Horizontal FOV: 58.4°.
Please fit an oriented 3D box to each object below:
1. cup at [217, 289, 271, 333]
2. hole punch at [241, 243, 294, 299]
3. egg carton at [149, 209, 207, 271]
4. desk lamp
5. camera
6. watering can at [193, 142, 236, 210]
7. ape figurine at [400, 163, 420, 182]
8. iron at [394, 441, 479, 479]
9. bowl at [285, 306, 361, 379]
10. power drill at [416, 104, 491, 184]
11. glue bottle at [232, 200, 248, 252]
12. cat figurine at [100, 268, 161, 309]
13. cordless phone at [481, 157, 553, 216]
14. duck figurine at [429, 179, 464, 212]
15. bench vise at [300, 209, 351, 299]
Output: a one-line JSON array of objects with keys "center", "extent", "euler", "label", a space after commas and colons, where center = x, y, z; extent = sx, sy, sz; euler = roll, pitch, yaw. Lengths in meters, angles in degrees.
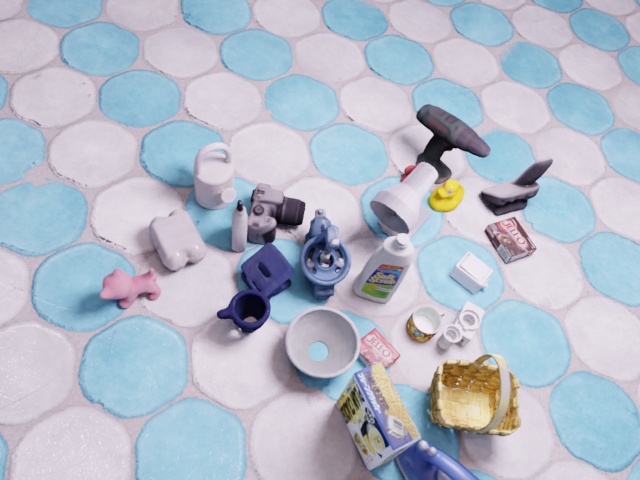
[{"center": [-0.170, 0.171, 1.277], "extent": [0.118, 0.095, 0.091], "euler": [-9, 61, -14], "label": "cup"}, {"center": [-0.124, 0.078, 1.342], "extent": [0.101, 0.091, 0.108], "euler": [-32, 69, -24], "label": "hole punch"}, {"center": [-0.341, -0.001, 1.365], "extent": [0.107, 0.069, 0.150], "euler": [-24, 66, -21], "label": "egg carton"}, {"center": [0.211, -0.087, 1.424], "extent": [0.117, 0.213, 0.203], "euler": [37, 61, 13], "label": "desk lamp"}, {"center": [-0.107, -0.069, 1.426], "extent": [0.137, 0.101, 0.143], "euler": [10, 59, -4], "label": "camera"}, {"center": [-0.254, -0.162, 1.401], "extent": [0.172, 0.194, 0.101], "euler": [39, 61, 14], "label": "watering can"}, {"center": [0.267, -0.178, 1.559], "extent": [0.076, 0.092, 0.078], "euler": [0, 60, -9], "label": "ape figurine"}, {"center": [0.251, 0.471, 1.144], "extent": [0.258, 0.141, 0.119], "euler": [40, 62, 14], "label": "iron"}, {"center": [0.003, 0.237, 1.279], "extent": [0.167, 0.075, 0.167], "euler": [4, 59, -7], "label": "bowl"}, {"center": [0.341, -0.251, 1.546], "extent": [0.076, 0.208, 0.229], "euler": [-34, 70, -25], "label": "power drill"}, {"center": [-0.190, -0.044, 1.355], "extent": [0.037, 0.173, 0.078], "euler": [-1, 60, -9], "label": "glue bottle"}, {"center": [-0.422, 0.097, 1.265], "extent": [0.128, 0.118, 0.067], "euler": [-21, 65, -20], "label": "cat figurine"}, {"center": [0.530, -0.158, 1.537], "extent": [0.148, 0.185, 0.094], "euler": [-19, 64, -19], "label": "cordless phone"}, {"center": [0.351, -0.131, 1.548], "extent": [0.105, 0.086, 0.077], "euler": [-23, 66, -21], "label": "duck figurine"}, {"center": [0.001, 0.008, 1.329], "extent": [0.122, 0.220, 0.207], "euler": [-17, 64, -18], "label": "bench vise"}]
